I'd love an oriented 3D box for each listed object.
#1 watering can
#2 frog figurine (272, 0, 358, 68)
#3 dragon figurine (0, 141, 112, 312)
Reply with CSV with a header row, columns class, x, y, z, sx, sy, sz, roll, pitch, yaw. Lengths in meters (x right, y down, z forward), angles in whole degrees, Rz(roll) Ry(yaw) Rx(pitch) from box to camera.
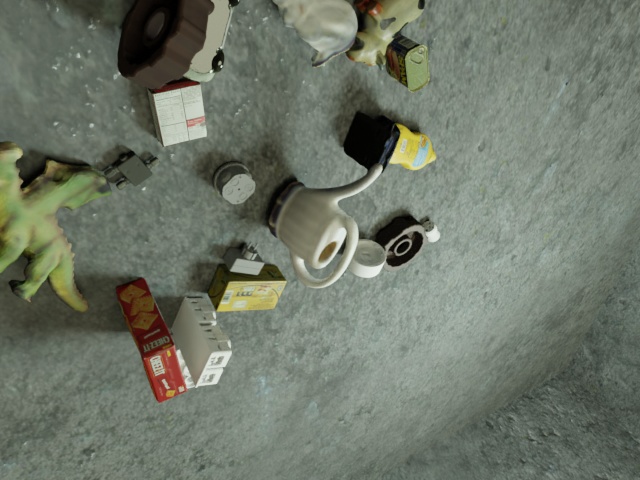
class,x,y,z,sx,sy,sz,roll,pitch,yaw
watering can,0.004,-0.058,1.156,0.105,0.227,0.341,-14,133,-52
frog figurine,-0.006,-0.410,0.927,0.156,0.123,0.140,55,53,-40
dragon figurine,-0.474,-0.027,0.919,0.244,0.124,0.402,-44,149,-8
